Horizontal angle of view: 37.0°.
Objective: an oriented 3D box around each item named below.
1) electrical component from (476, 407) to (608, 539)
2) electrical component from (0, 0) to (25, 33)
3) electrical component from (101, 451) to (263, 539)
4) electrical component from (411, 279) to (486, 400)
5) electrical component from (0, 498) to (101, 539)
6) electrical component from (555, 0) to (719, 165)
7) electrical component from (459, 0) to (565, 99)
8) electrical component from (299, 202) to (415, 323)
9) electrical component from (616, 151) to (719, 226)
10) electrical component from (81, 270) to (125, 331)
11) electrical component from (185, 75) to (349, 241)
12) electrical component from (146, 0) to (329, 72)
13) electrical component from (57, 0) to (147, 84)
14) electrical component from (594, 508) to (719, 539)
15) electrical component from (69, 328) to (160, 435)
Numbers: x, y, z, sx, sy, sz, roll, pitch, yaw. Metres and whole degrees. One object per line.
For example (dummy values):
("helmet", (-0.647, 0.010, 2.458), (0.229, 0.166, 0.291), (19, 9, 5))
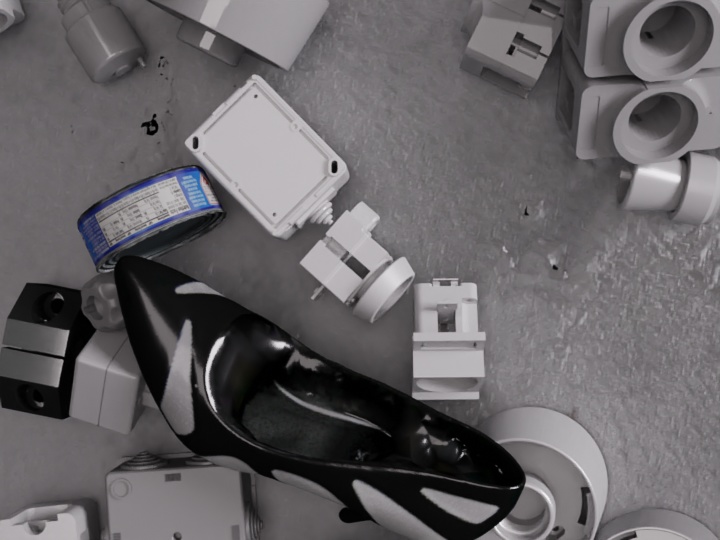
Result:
("electrical component", (0.103, 0.140, 0.665), (0.099, 0.064, 0.099), (2, 97, 13))
("electrical component", (-0.248, -0.174, 0.660), (0.050, 0.089, 0.055), (-20, 88, 1))
("electrical component", (-0.110, 0.160, 0.668), (0.100, 0.048, 0.099), (-4, 89, 1))
("electrical component", (0.052, 0.042, 0.656), (0.042, 0.081, 0.063), (0, 66, 1))
("electrical component", (-0.188, 0.191, 0.664), (0.050, 0.056, 0.089), (-6, 88, 1))
("electrical component", (0.216, -0.127, 0.626), (0.186, 0.060, 0.105), (-5, 129, -3))
("electrical component", (0.099, -0.162, 0.668), (0.056, 0.050, 0.089), (26, 89, 2))
("electrical component", (0.000, 0.000, 0.670), (0.055, 0.048, 0.066), (42, 90, 10))
("electrical component", (0.192, -0.053, 0.666), (0.055, 0.045, 0.045), (12, 89, 2))
("electrical component", (-0.136, 0.013, 0.649), (0.035, 0.061, 0.035), (15, 116, 33))
("electrical component", (-0.051, -0.062, 0.665), (0.062, 0.061, 0.096), (-44, 88, 0))
("electrical component", (-0.080, -0.158, 0.648), (0.108, 0.108, 0.060), (27, 96, 2))
("electrical component", (-0.169, -0.155, 0.681), (0.040, 0.040, 0.078), (-33, 87, 1))
("electrical component", (0.182, 0.199, 0.662), (0.099, 0.064, 0.099), (-1, 86, 15))
("electrical component", (-0.126, 0.065, 0.655), (0.077, 0.065, 0.047), (18, 122, 2))
